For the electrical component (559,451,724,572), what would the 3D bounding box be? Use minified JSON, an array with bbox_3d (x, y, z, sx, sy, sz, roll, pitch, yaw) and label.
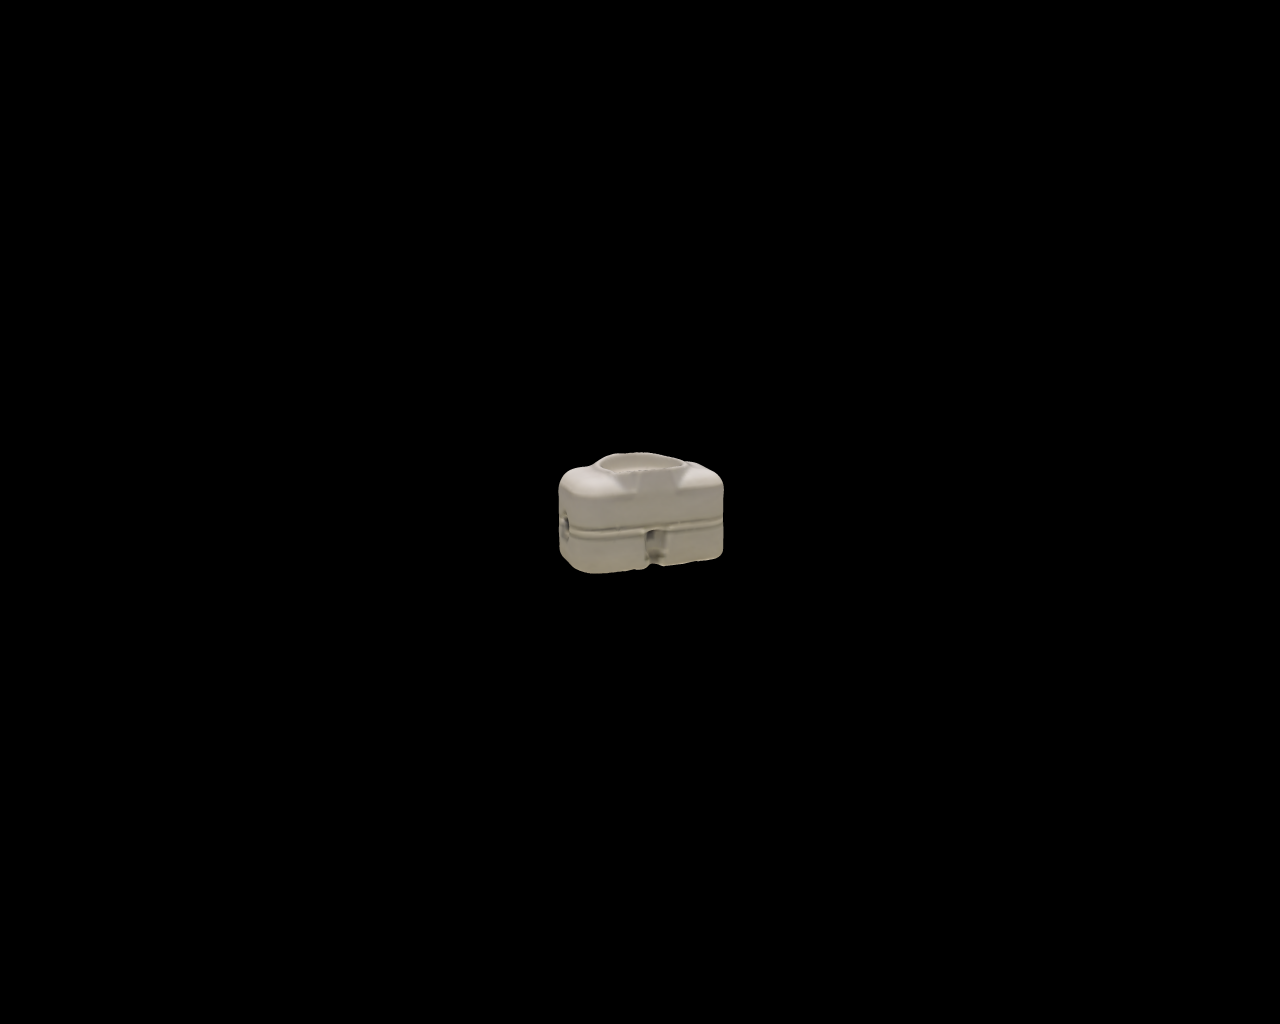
[{"bbox_3d":[0.001,-0.003,0.650,0.095,0.059,0.054,-5,16,-18],"label":"electrical component"}]
